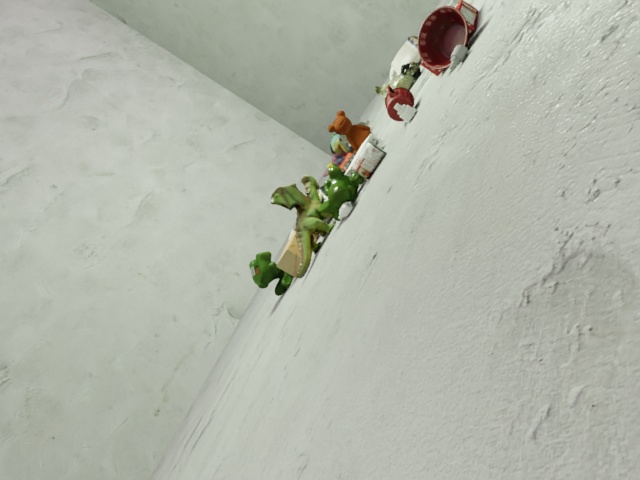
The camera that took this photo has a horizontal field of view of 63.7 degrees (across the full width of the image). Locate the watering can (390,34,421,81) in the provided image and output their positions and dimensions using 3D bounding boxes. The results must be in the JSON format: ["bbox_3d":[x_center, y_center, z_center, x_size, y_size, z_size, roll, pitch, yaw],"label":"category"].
[{"bbox_3d":[0.386,-0.770,2.248,0.220,0.103,0.356,-54,20,28],"label":"watering can"}]

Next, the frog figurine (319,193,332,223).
[{"bbox_3d":[0.006,-0.099,1.976,0.137,0.124,0.158,-51,-30,4],"label":"frog figurine"}]

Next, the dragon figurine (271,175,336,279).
[{"bbox_3d":[-0.070,-0.080,1.754,0.120,0.242,0.420,-46,11,45],"label":"dragon figurine"}]
